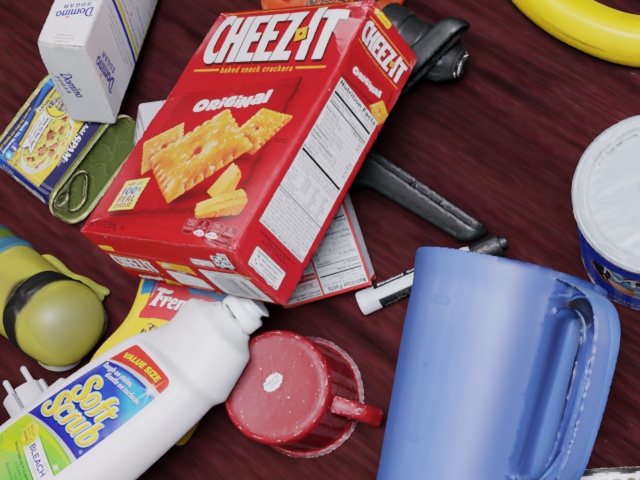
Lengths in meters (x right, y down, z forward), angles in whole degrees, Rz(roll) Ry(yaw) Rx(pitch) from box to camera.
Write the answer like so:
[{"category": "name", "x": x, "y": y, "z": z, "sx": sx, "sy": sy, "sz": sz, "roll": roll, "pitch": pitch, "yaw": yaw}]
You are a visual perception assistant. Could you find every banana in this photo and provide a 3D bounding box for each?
[{"category": "banana", "x": 0.207, "y": -0.176, "z": 0.813, "sx": 0.198, "sy": 0.037, "sz": 0.069, "roll": 25, "pitch": 70, "yaw": 19}]

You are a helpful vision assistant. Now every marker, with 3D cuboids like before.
[{"category": "marker", "x": 0.085, "y": 0.025, "z": 0.806, "sx": 0.121, "sy": 0.020, "sz": 0.020, "roll": -24, "pitch": 72, "yaw": 9}]

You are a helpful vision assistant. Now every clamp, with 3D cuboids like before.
[{"category": "clamp", "x": 0.030, "y": -0.067, "z": 0.823, "sx": 0.210, "sy": 0.036, "sz": 0.164, "roll": -11, "pitch": 91, "yaw": 26}]

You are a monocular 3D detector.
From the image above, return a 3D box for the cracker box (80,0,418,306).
[{"category": "cracker box", "x": -0.051, "y": -0.068, "z": 0.757, "sx": 0.164, "sy": 0.072, "sz": 0.213, "roll": 7, "pitch": 61, "yaw": 43}]

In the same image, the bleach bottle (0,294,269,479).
[{"category": "bleach bottle", "x": -0.142, "y": 0.118, "z": 0.757, "sx": 0.251, "sy": 0.068, "sz": 0.103, "roll": -41, "pitch": 46, "yaw": 7}]

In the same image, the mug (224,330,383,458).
[{"category": "mug", "x": -0.011, "y": 0.115, "z": 0.778, "sx": 0.117, "sy": 0.081, "sz": 0.093, "roll": 17, "pitch": 82, "yaw": 19}]

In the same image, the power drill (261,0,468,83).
[{"category": "power drill", "x": 0.065, "y": -0.230, "z": 0.853, "sx": 0.185, "sy": 0.057, "sz": 0.187, "roll": 26, "pitch": 85, "yaw": 20}]

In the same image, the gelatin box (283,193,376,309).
[{"category": "gelatin box", "x": -0.005, "y": 0.001, "z": 0.814, "sx": 0.073, "sy": 0.030, "sz": 0.089, "roll": -17, "pitch": 99, "yaw": 15}]

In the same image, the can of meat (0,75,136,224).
[{"category": "can of meat", "x": -0.213, "y": -0.079, "z": 0.897, "sx": 0.084, "sy": 0.057, "sz": 0.102, "roll": 36, "pitch": 88, "yaw": 23}]

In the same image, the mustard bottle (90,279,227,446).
[{"category": "mustard bottle", "x": -0.100, "y": 0.056, "z": 0.831, "sx": 0.096, "sy": 0.058, "sz": 0.191, "roll": 28, "pitch": 85, "yaw": 22}]

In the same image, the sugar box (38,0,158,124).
[{"category": "sugar box", "x": -0.171, "y": -0.191, "z": 0.863, "sx": 0.048, "sy": 0.093, "sz": 0.176, "roll": 8, "pitch": 58, "yaw": 12}]

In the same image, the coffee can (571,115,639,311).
[{"category": "coffee can", "x": 0.223, "y": -0.013, "z": 0.711, "sx": 0.103, "sy": 0.140, "sz": 0.103, "roll": -4, "pitch": 76, "yaw": 15}]

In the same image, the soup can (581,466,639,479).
[{"category": "soup can", "x": 0.196, "y": 0.204, "z": 0.706, "sx": 0.068, "sy": 0.068, "sz": 0.102, "roll": -7, "pitch": 74, "yaw": 14}]

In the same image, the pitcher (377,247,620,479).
[{"category": "pitcher", "x": 0.109, "y": 0.132, "z": 0.711, "sx": 0.145, "sy": 0.149, "sz": 0.243, "roll": 12, "pitch": 83, "yaw": 15}]
